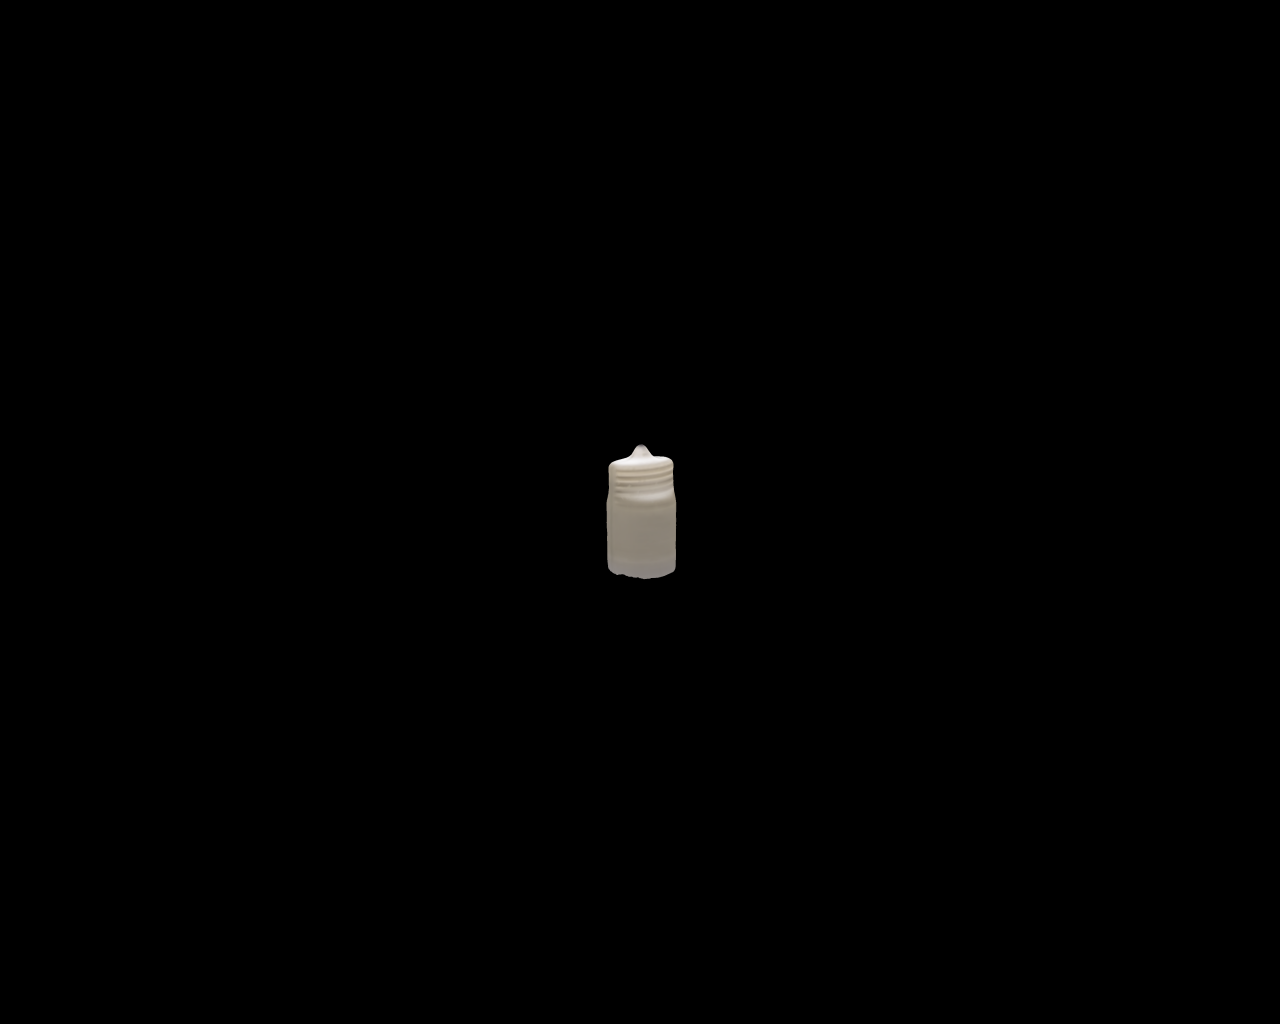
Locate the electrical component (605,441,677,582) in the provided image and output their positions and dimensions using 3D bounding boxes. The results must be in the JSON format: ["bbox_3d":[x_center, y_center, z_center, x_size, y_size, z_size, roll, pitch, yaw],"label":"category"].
[{"bbox_3d":[0.001,-0.003,0.650,0.043,0.080,0.043,0,14,0],"label":"electrical component"}]
